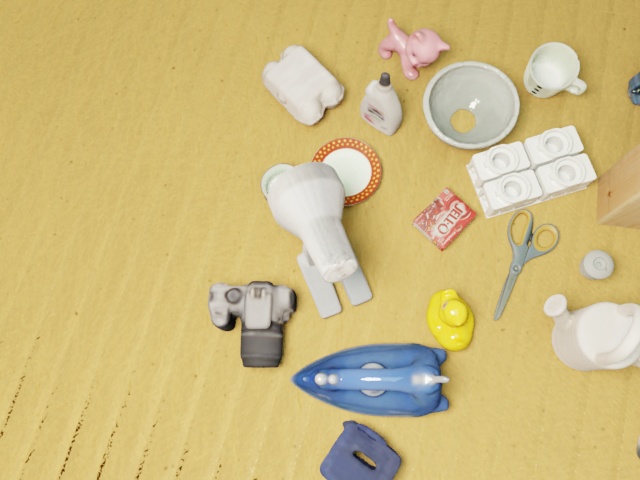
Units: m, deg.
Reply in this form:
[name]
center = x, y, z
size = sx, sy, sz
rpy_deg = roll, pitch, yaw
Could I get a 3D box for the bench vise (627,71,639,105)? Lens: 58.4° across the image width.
[bench vise]
center = 0.591, -0.247, 0.937
size = 0.121, 0.220, 0.207
rpy_deg = -29, 76, -4

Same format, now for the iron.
[iron]
center = 0.075, 0.218, 0.890
size = 0.258, 0.141, 0.118
rpy_deg = -2, 76, 3

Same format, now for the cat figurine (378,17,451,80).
[cat figurine]
center = 0.169, -0.356, 1.038
size = 0.127, 0.118, 0.067
rpy_deg = 41, 82, 12

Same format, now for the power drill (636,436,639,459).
[power drill]
center = 0.542, 0.285, 0.815
size = 0.075, 0.208, 0.230
rpy_deg = 17, 78, 7

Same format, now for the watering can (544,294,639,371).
[watering can]
center = 0.422, 0.143, 0.863
size = 0.172, 0.194, 0.101
rpy_deg = 8, 77, 5

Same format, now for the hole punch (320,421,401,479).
[hole punch]
center = 0.062, 0.344, 0.886
size = 0.108, 0.091, 0.101
rpy_deg = 33, 80, 10

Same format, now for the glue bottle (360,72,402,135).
[glue bottle]
center = 0.107, -0.242, 0.985
size = 0.078, 0.173, 0.037
rpy_deg = 32, 80, 10

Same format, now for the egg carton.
[egg carton]
center = -0.033, -0.286, 1.057
size = 0.107, 0.069, 0.150
rpy_deg = -42, 78, -7

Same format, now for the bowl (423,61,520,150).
[bowl]
center = 0.264, -0.229, 1.024
size = 0.167, 0.075, 0.167
rpy_deg = -1, 76, 3

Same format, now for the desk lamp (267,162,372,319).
[desk lamp]
center = 0.008, 0.003, 0.909
size = 0.118, 0.213, 0.203
rpy_deg = -23, 76, -3

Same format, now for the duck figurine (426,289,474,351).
[duck figurine]
center = 0.217, 0.128, 0.933
size = 0.077, 0.086, 0.104
rpy_deg = -12, 76, 0

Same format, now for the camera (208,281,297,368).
[camera]
center = -0.113, 0.140, 0.940
size = 0.143, 0.101, 0.137
rpy_deg = 0, 76, 3
